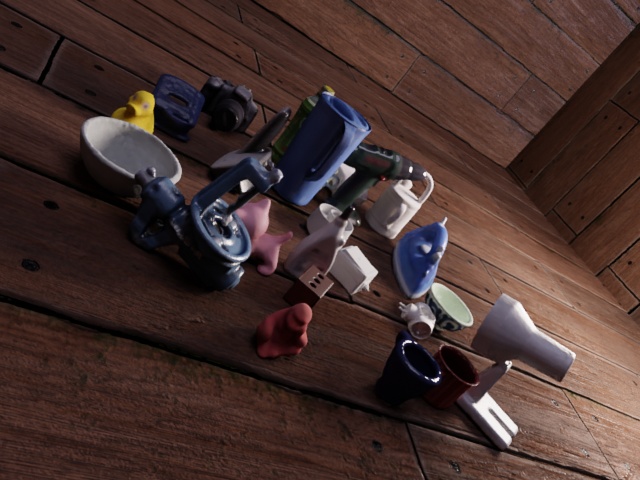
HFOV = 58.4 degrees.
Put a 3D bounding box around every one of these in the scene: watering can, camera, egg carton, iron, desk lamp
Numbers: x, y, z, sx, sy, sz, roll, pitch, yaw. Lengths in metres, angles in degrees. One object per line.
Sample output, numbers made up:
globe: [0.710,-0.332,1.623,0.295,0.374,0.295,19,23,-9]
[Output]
watering can: [0.211,-0.109,1.491,0.101,0.194,0.172,25,28,-29]
camera: [-0.223,-0.324,1.368,0.143,0.100,0.137,33,25,-13]
egg carton: [0.064,-0.155,1.516,0.108,0.069,0.150,21,30,-34]
iron: [0.259,0.035,1.373,0.119,0.141,0.258,36,24,-6]
desk lamp: [0.348,0.236,1.065,0.203,0.213,0.118,47,26,18]

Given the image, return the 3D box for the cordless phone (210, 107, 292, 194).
cordless phone: [-0.132,-0.195,1.170,0.094,0.185,0.147,35,24,-8]

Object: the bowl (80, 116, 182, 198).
bowl: [-0.314,-0.119,0.922,0.168,0.074,0.167,31,25,-16]

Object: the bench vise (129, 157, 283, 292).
bench vise: [-0.166,-0.048,0.828,0.208,0.219,0.121,28,26,-22]

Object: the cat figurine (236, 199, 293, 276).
cat figurine: [-0.107,-0.015,0.978,0.128,0.117,0.067,25,28,-28]

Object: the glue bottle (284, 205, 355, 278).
glue bottle: [0.010,0.004,1.041,0.078,0.173,0.037,28,26,-23]

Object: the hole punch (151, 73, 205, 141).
hole punch: [-0.300,-0.277,1.191,0.109,0.091,0.101,27,27,-25]

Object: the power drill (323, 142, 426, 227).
power drill: [0.118,-0.139,1.394,0.230,0.208,0.075,24,28,-29]

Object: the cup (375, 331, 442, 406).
cup: [0.132,0.216,0.943,0.092,0.095,0.117,23,29,-32]

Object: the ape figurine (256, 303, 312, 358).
ape figurine: [-0.047,0.129,0.846,0.078,0.092,0.076,34,25,-10]

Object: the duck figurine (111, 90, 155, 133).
duck figurine: [-0.341,-0.242,1.081,0.077,0.086,0.105,38,24,-2]
